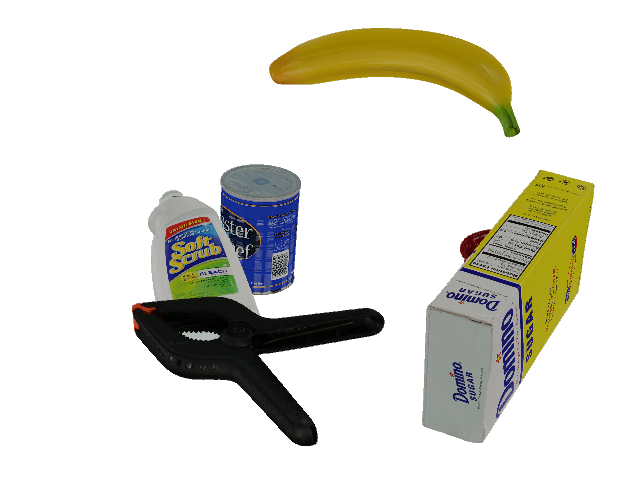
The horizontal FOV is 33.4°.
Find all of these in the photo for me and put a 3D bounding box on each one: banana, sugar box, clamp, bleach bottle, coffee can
[{"bbox_3d":[0.062,-0.132,0.814,0.198,0.069,0.037,14,-35,13],"label":"banana"},{"bbox_3d":[0.120,0.037,0.666,0.048,0.093,0.176,15,37,24],"label":"sugar box"},{"bbox_3d":[-0.058,0.084,0.895,0.210,0.036,0.164,17,36,24],"label":"clamp"},{"bbox_3d":[-0.139,0.026,1.121,0.102,0.068,0.251,-12,38,-13],"label":"bleach bottle"},{"bbox_3d":[-0.080,-0.015,1.387,0.103,0.140,0.103,3,27,-2],"label":"coffee can"}]

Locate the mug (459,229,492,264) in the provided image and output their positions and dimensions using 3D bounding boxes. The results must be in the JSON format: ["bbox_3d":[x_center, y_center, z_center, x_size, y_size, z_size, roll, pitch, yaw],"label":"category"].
[{"bbox_3d":[0.188,0.039,1.125,0.093,0.081,0.117,-5,30,-8],"label":"mug"}]
